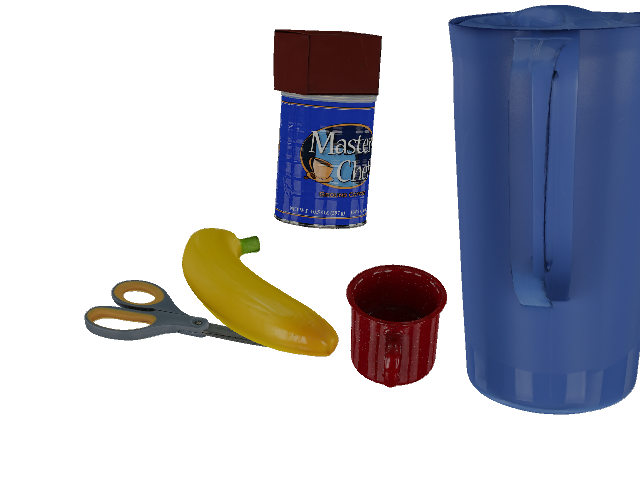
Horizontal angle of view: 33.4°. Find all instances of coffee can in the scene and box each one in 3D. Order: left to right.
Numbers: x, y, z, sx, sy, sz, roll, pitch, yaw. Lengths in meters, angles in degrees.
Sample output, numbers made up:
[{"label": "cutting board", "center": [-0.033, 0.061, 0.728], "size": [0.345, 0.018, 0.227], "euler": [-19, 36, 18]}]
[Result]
[{"label": "coffee can", "center": [0.004, -0.091, 1.152], "size": [0.103, 0.140, 0.103], "euler": [4, 12, -1]}]

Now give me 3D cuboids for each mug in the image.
[{"label": "mug", "center": [0.069, 0.089, 0.997], "size": [0.093, 0.081, 0.117], "euler": [2, 34, 2]}]

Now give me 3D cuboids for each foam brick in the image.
[{"label": "foam brick", "center": [0.006, -0.150, 0.900], "size": [0.078, 0.051, 0.053], "euler": [-6, 17, -35]}]

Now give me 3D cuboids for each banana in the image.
[{"label": "banana", "center": [-0.050, 0.026, 0.687], "size": [0.069, 0.037, 0.198], "euler": [-6, 21, -16]}]

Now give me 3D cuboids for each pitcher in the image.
[{"label": "pitcher", "center": [0.142, -0.019, 0.651], "size": [0.149, 0.243, 0.145], "euler": [-9, 17, -24]}]

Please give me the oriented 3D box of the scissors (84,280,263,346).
[{"label": "scissors", "center": [-0.125, 0.072, 1.035], "size": [0.201, 0.016, 0.096], "euler": [2, 32, -4]}]
